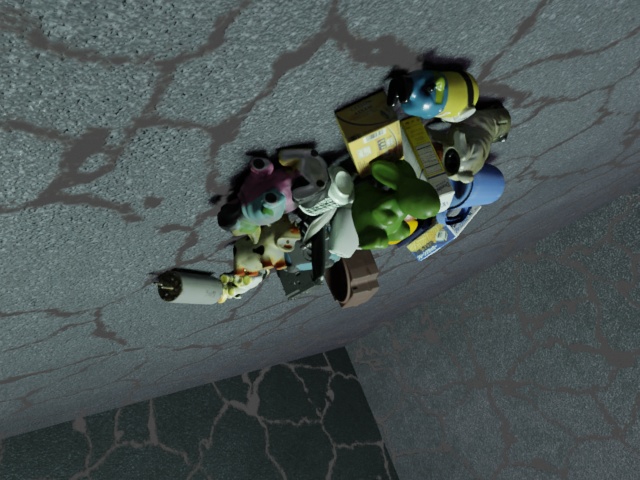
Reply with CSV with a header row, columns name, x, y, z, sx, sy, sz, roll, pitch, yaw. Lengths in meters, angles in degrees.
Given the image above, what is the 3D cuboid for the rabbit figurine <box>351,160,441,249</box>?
name,x,y,z,sx,sy,sz,roll,pitch,yaw
rabbit figurine,0.151,-0.073,1.007,0.121,0.159,0.170,-8,173,-44

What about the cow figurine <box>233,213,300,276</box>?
name,x,y,z,sx,sy,sz,roll,pitch,yaw
cow figurine,-0.121,0.007,1.222,0.195,0.127,0.085,-19,168,39

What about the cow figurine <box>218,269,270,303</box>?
name,x,y,z,sx,sy,sz,roll,pitch,yaw
cow figurine,-0.218,0.115,1.471,0.167,0.068,0.098,-34,165,33

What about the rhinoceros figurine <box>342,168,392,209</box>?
name,x,y,z,sx,sy,sz,roll,pitch,yaw
rhinoceros figurine,0.106,-0.108,1.166,0.190,0.073,0.112,-21,153,-54

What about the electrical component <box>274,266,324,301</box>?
name,x,y,z,sx,sy,sz,roll,pitch,yaw
electrical component,-0.052,0.097,1.534,0.134,0.115,0.058,-31,165,23

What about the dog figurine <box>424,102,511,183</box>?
name,x,y,z,sx,sy,sz,roll,pitch,yaw
dog figurine,0.325,-0.194,1.080,0.190,0.172,0.121,-7,168,-22

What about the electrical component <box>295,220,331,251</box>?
name,x,y,z,sx,sy,sz,roll,pitch,yaw
electrical component,-0.015,-0.026,1.312,0.102,0.078,0.045,-23,-178,9

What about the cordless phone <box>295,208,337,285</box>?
name,x,y,z,sx,sy,sz,roll,pitch,yaw
cordless phone,-0.002,-0.004,1.178,0.089,0.184,0.146,3,156,-12

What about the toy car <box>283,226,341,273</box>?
name,x,y,z,sx,sy,sz,roll,pitch,yaw
toy car,-0.025,0.026,1.392,0.162,0.109,0.103,-17,-179,9

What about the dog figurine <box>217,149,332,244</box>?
name,x,y,z,sx,sy,sz,roll,pitch,yaw
dog figurine,-0.093,-0.073,1.023,0.191,0.108,0.219,-17,165,-27

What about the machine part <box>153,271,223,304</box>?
name,x,y,z,sx,sy,sz,roll,pitch,yaw
machine part,-0.320,0.121,1.340,0.079,0.079,0.243,-29,160,18

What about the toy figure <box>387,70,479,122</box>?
name,x,y,z,sx,sy,sz,roll,pitch,yaw
toy figure,0.197,-0.247,0.906,0.180,0.082,0.089,0,118,-35

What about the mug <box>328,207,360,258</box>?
name,x,y,z,sx,sy,sz,roll,pitch,yaw
mug,0.069,-0.010,1.255,0.109,0.107,0.081,26,172,-26

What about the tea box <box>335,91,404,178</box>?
name,x,y,z,sx,sy,sz,roll,pitch,yaw
tea box,0.094,-0.186,0.976,0.098,0.068,0.169,-23,163,4

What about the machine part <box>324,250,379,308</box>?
name,x,y,z,sx,sy,sz,roll,pitch,yaw
machine part,0.075,0.075,1.482,0.087,0.201,0.201,-12,160,-18

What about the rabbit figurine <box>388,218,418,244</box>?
name,x,y,z,sx,sy,sz,roll,pitch,yaw
rabbit figurine,0.174,-0.082,1.309,0.162,0.122,0.173,-22,144,-50

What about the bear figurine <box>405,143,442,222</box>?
name,x,y,z,sx,sy,sz,roll,pitch,yaw
bear figurine,0.235,-0.108,1.174,0.195,0.132,0.120,-64,-175,1

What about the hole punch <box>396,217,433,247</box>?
name,x,y,z,sx,sy,sz,roll,pitch,yaw
hole punch,0.268,-0.044,1.566,0.116,0.092,0.142,-10,154,-45
